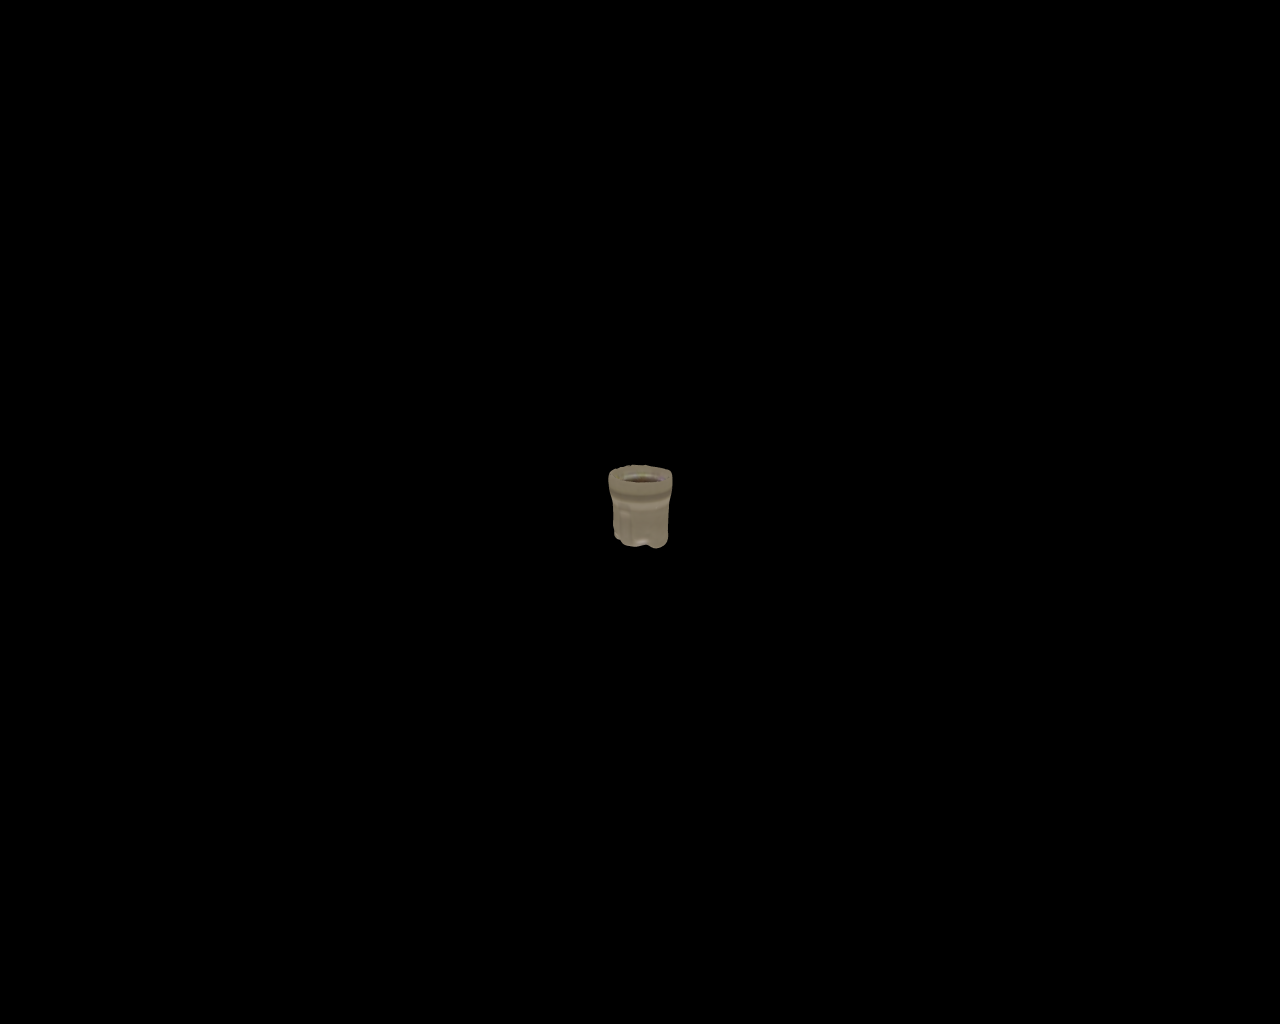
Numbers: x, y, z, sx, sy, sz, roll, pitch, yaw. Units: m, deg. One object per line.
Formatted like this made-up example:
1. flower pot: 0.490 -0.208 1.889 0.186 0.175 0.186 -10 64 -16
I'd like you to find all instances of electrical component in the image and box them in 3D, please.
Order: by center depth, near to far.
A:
1. electrical component: 0.001 -0.003 0.650 0.040 0.046 0.040 0 19 0
